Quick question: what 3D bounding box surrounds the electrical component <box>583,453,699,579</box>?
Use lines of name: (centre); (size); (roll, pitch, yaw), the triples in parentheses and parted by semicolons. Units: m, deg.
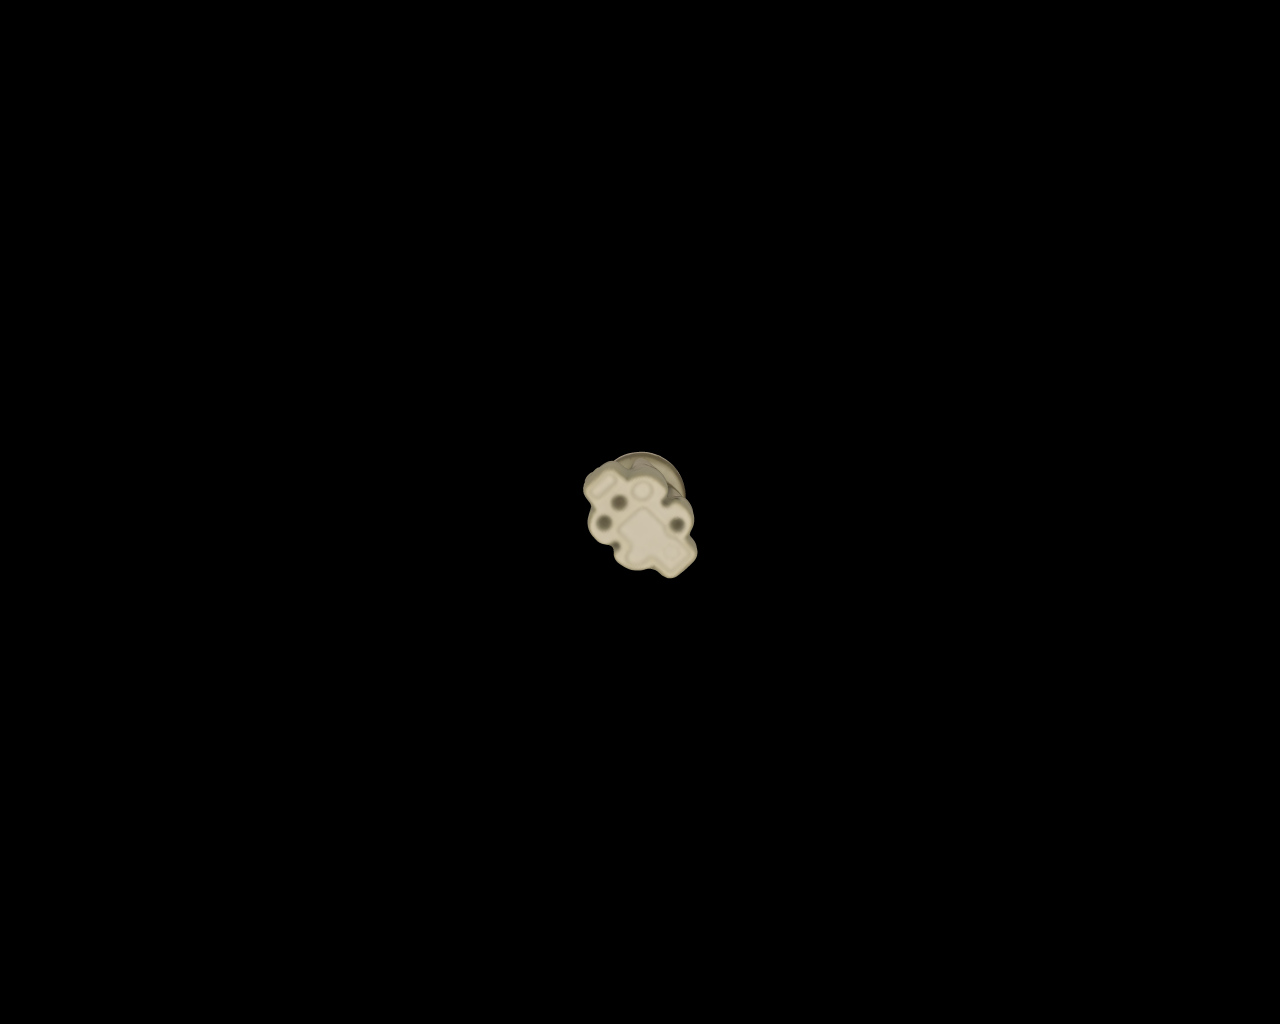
electrical component: (0.001, -0.003, 0.650); (0.058, 0.078, 0.057); (-41, 16, 14)
